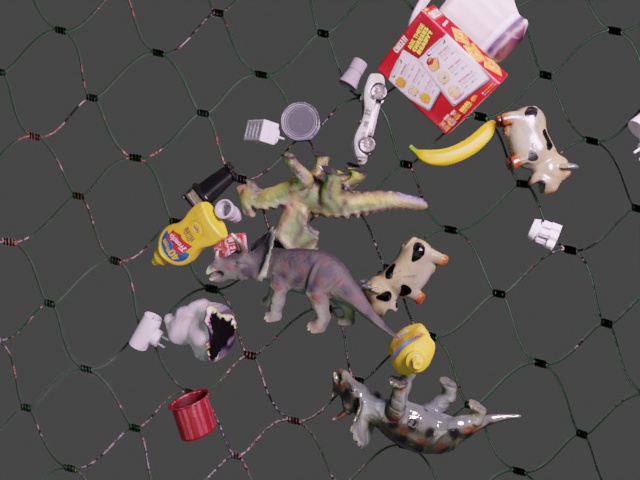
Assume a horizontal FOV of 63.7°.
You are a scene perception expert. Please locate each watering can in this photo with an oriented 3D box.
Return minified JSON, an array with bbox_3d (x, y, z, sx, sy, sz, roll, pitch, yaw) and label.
[{"bbox_3d":[0.344,-0.496,1.082,0.225,0.105,0.343,46,112,4],"label":"watering can"}]

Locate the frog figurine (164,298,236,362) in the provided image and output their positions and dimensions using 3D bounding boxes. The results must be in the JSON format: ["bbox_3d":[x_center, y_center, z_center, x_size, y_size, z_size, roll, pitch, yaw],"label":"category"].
[{"bbox_3d":[-0.269,0.202,1.156,0.159,0.124,0.136,-7,101,40],"label":"frog figurine"}]

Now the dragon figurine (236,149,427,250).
[{"bbox_3d":[0.003,-0.057,1.140,0.411,0.124,0.239,24,109,6],"label":"dragon figurine"}]
